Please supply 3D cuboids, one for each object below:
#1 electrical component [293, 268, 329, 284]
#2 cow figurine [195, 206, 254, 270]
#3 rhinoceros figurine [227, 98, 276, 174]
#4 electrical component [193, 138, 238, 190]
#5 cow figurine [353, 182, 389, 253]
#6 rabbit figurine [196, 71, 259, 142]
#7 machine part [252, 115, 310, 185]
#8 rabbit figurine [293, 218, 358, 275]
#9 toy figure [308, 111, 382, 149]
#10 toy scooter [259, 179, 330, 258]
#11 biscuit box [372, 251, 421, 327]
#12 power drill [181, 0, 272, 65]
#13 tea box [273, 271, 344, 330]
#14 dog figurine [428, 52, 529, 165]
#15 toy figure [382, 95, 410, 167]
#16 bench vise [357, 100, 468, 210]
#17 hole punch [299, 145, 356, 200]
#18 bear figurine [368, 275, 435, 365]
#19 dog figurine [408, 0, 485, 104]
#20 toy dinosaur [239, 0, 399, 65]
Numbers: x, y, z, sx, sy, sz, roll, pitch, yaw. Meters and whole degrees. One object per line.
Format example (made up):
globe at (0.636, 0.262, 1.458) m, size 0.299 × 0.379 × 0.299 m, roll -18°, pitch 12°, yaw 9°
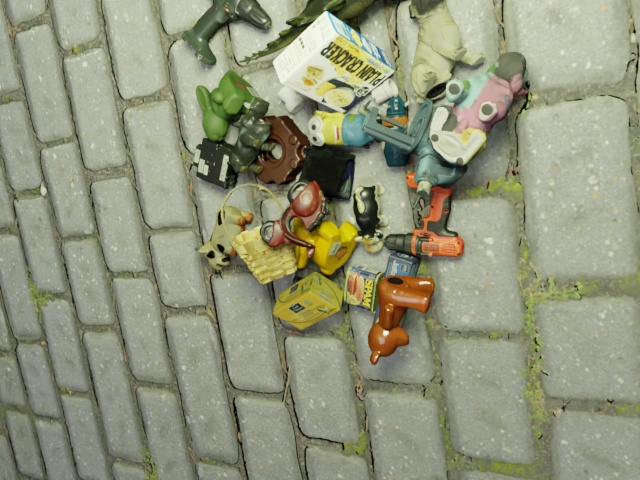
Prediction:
electrical component at (-0.024, 0.100, 1.379) m, size 0.102 × 0.078 × 0.045 m, roll 9°, pitch 82°, yaw 22°
cow figurine at (-0.268, -0.003, 1.480) m, size 0.127 × 0.085 × 0.194 m, roll 26°, pitch 114°, yaw 18°
rhinoceros figurine at (-0.167, -0.251, 1.313) m, size 0.112 × 0.073 × 0.190 m, roll 43°, pitch 122°, yaw 29°
electrical component at (-0.280, -0.213, 1.452) m, size 0.134 × 0.058 × 0.114 m, roll 27°, pitch 112°, yaw 22°
cow figurine at (0.114, -0.046, 1.246) m, size 0.068 × 0.098 × 0.167 m, roll -2°, pitch 101°, yaw 24°
rabbit figurine at (-0.253, -0.335, 1.369) m, size 0.170 × 0.121 × 0.159 m, roll -47°, pitch 71°, yaw 26°
machine part at (-0.112, -0.225, 1.355) m, size 0.180 × 0.056 × 0.179 m, roll 8°, pitch 105°, yaw 29°
rabbit figurine at (-0.003, -0.004, 1.331) m, size 0.173 × 0.122 × 0.162 m, roll 41°, pitch 129°, yaw 31°
toy figure at (0.057, -0.252, 1.240) m, size 0.180 × 0.089 × 0.082 m, roll 3°, pitch 92°, yaw 20°
toy scooter at (-0.039, -0.039, 1.215) m, size 0.135 × 0.075 × 0.184 m, roll 40°, pitch 97°, yaw 14°
biscuit box at (0.179, 0.127, 1.272) m, size 0.063 × 0.059 × 0.202 m, roll 20°, pitch 111°, yaw 24°
power drill at (-0.245, -0.541, 1.341) m, size 0.232 × 0.086 × 0.207 m, roll 51°, pitch 124°, yaw 11°
tea box at (-0.030, 0.155, 1.351) m, size 0.098 × 0.068 × 0.169 m, roll 32°, pitch 140°, yaw -21°
dog figurine at (0.315, -0.256, 1.024) m, size 0.109 × 0.219 × 0.191 m, roll 36°, pitch 135°, yaw 20°
toy figure at (0.168, -0.240, 1.191) m, size 0.058 × 0.064 × 0.154 m, roll -166°, pitch 73°, yaw -66°
bench vise at (0.182, -0.202, 1.095) m, size 0.241 × 0.129 × 0.223 m, roll 22°, pitch 76°, yaw -7°
hole punch at (0.024, -0.158, 1.288) m, size 0.142 × 0.092 × 0.115 m, roll 12°, pitch 78°, yaw 30°
bear figurine at (0.174, 0.181, 1.188) m, size 0.132 × 0.120 × 0.195 m, roll 8°, pitch 109°, yaw 16°
dog figurine at (0.221, -0.403, 1.111) m, size 0.172 × 0.121 × 0.190 m, roll -39°, pitch 68°, yaw 28°
toy dinosaur at (0.035, -0.492, 1.125) m, size 0.471 × 0.198 × 0.105 m, roll -29°, pitch 84°, yaw 30°
